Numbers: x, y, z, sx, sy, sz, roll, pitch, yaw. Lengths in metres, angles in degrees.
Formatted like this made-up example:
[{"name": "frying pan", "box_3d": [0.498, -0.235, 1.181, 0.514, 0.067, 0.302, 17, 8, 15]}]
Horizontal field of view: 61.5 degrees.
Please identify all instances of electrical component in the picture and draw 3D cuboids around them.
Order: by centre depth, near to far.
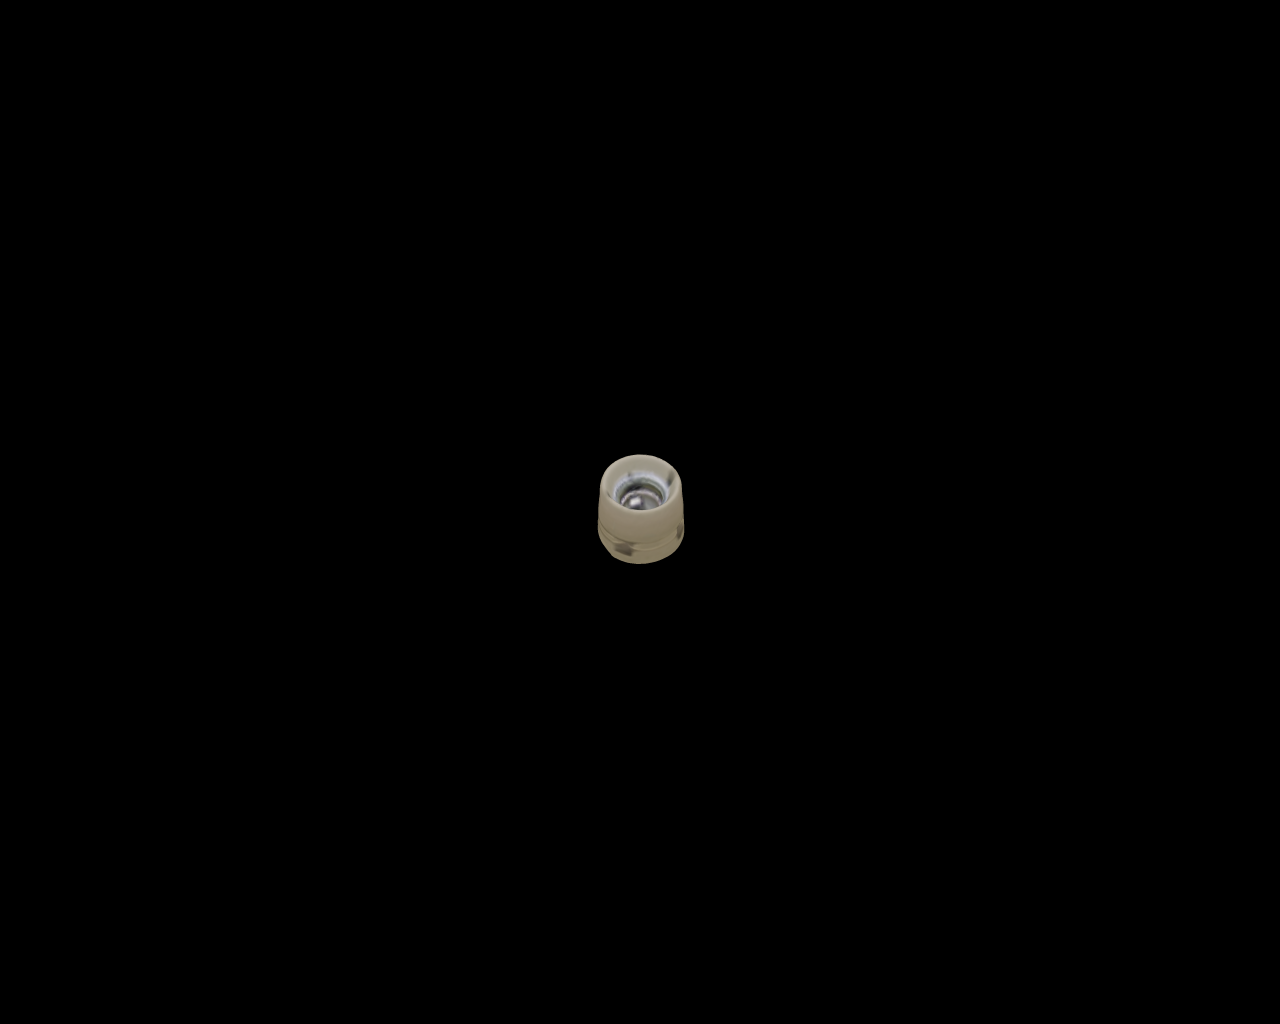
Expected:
[{"name": "electrical component", "box_3d": [0.001, -0.003, 0.650, 0.055, 0.055, 0.047, 0, -41, 0]}]
